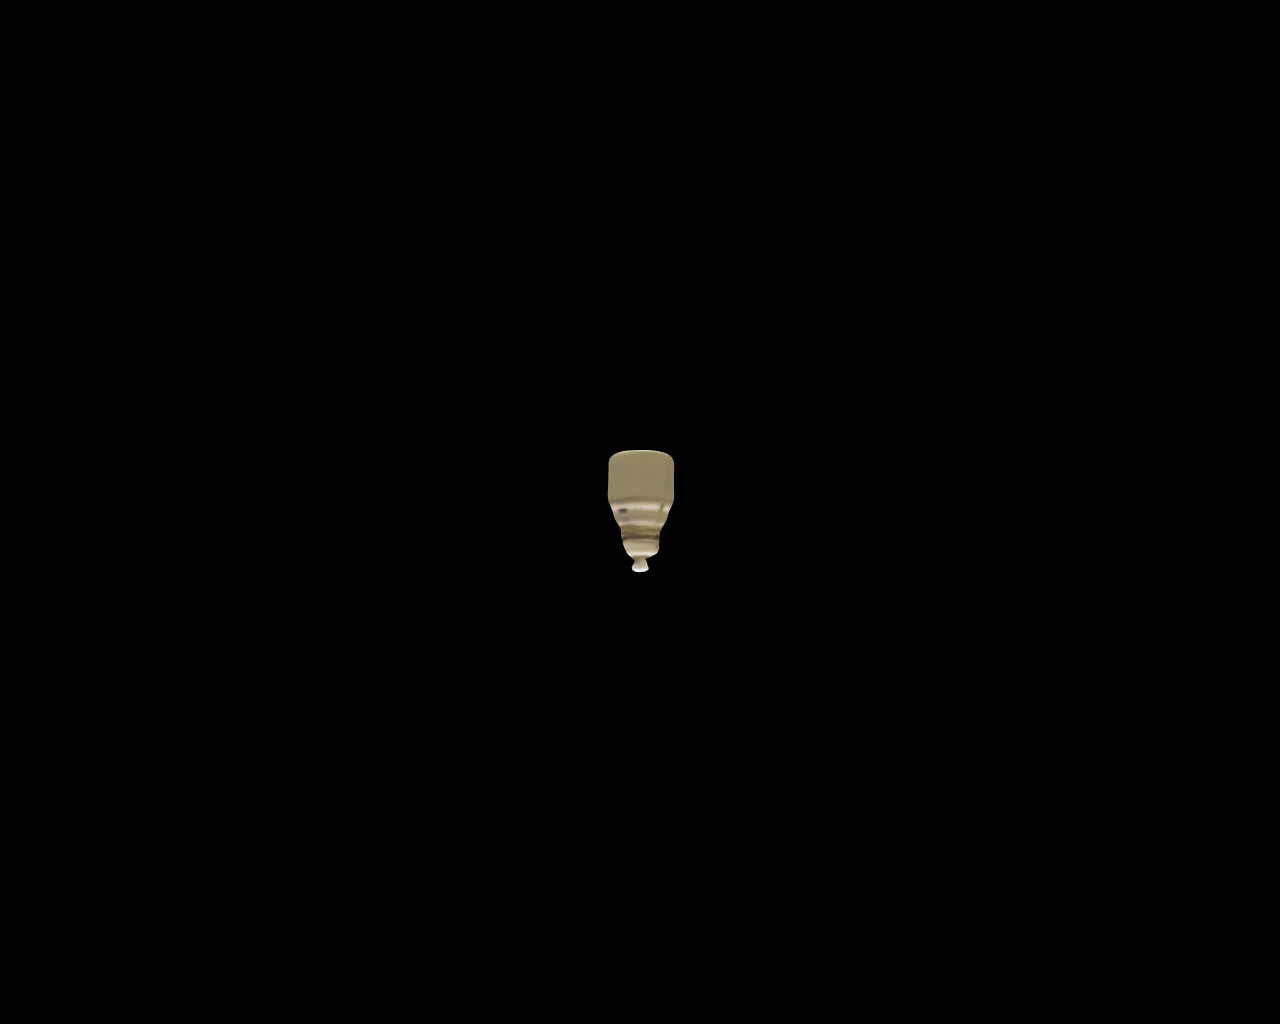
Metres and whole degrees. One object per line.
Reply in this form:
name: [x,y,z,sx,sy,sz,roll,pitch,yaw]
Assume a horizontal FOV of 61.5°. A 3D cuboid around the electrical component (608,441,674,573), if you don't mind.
electrical component: [0.001,-0.003,0.650,0.040,0.078,0.040,0,-7,0]
